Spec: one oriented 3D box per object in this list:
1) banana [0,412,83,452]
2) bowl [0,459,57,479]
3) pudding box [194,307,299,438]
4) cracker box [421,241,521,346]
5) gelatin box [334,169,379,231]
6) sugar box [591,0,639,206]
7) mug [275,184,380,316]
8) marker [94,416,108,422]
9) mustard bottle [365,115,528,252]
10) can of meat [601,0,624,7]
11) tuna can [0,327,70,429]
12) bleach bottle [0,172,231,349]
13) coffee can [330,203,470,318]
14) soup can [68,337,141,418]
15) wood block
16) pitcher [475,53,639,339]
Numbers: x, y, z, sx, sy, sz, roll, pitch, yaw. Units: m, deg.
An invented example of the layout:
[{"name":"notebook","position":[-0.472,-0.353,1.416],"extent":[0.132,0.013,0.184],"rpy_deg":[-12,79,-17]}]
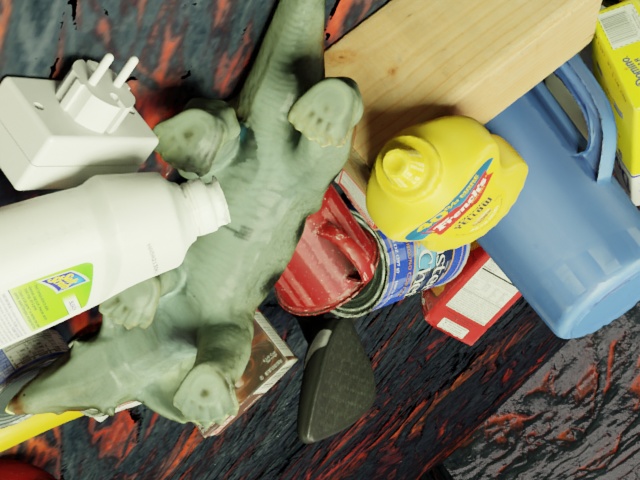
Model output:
[{"name":"banana","position":[-0.227,0.143,0.880],"extent":[0.197,0.037,0.070],"rpy_deg":[-17,150,-49]},{"name":"bowl","position":[-0.302,0.243,0.944],"extent":[0.162,0.055,0.162],"rpy_deg":[-34,161,-14]},{"name":"pudding box","position":[-0.089,0.114,0.993],"extent":[0.113,0.090,0.039],"rpy_deg":[-43,163,10]},{"name":"cracker box","position":[0.185,-0.023,1.096],"extent":[0.214,0.072,0.164],"rpy_deg":[-52,-159,32]},{"name":"gelatin box","position":[0.047,-0.060,0.844],"extent":[0.073,0.089,0.030],"rpy_deg":[-30,160,-26]},{"name":"sugar box","position":[0.251,-0.104,0.850],"extent":[0.048,0.093,0.176],"rpy_deg":[-18,154,5]},{"name":"mug","position":[-0.005,0.001,0.813],"extent":[0.093,0.117,0.081],"rpy_deg":[-47,129,-15]},{"name":"marker","position":[-0.163,0.122,0.982],"extent":[0.121,0.020,0.020],"rpy_deg":[-41,161,5]},{"name":"mustard bottle","position":[0.080,-0.039,0.720],"extent":[0.096,0.058,0.191],"rpy_deg":[-42,162,14]},{"name":"can of meat","position":[0.227,-0.220,0.796],"extent":[0.057,0.102,0.084],"rpy_deg":[-64,164,-16]},{"name":"tuna can","position":[-0.224,0.102,0.797],"extent":[0.086,0.034,0.086],"rpy_deg":[-34,161,-14]},{"name":"bleach bottle","position":[-0.169,0.022,0.566],"extent":[0.250,0.068,0.102],"rpy_deg":[-20,160,-11]},{"name":"coffee can","position":[0.063,0.008,1.011],"extent":[0.140,0.103,0.103],"rpy_deg":[-16,151,-49]},{"name":"soup can","position":[-0.153,0.102,0.877],"extent":[0.102,0.068,0.069],"rpy_deg":[-11,147,-54]},{"name":"wood block","position":[0.092,-0.130,0.766],"extent":[0.206,0.090,0.091],"rpy_deg":[-38,162,-4]},{"name":"pitcher","position":[0.171,-0.051,0.856],"extent":[0.145,0.243,0.149],"rpy_deg":[-34,157,-1]}]
